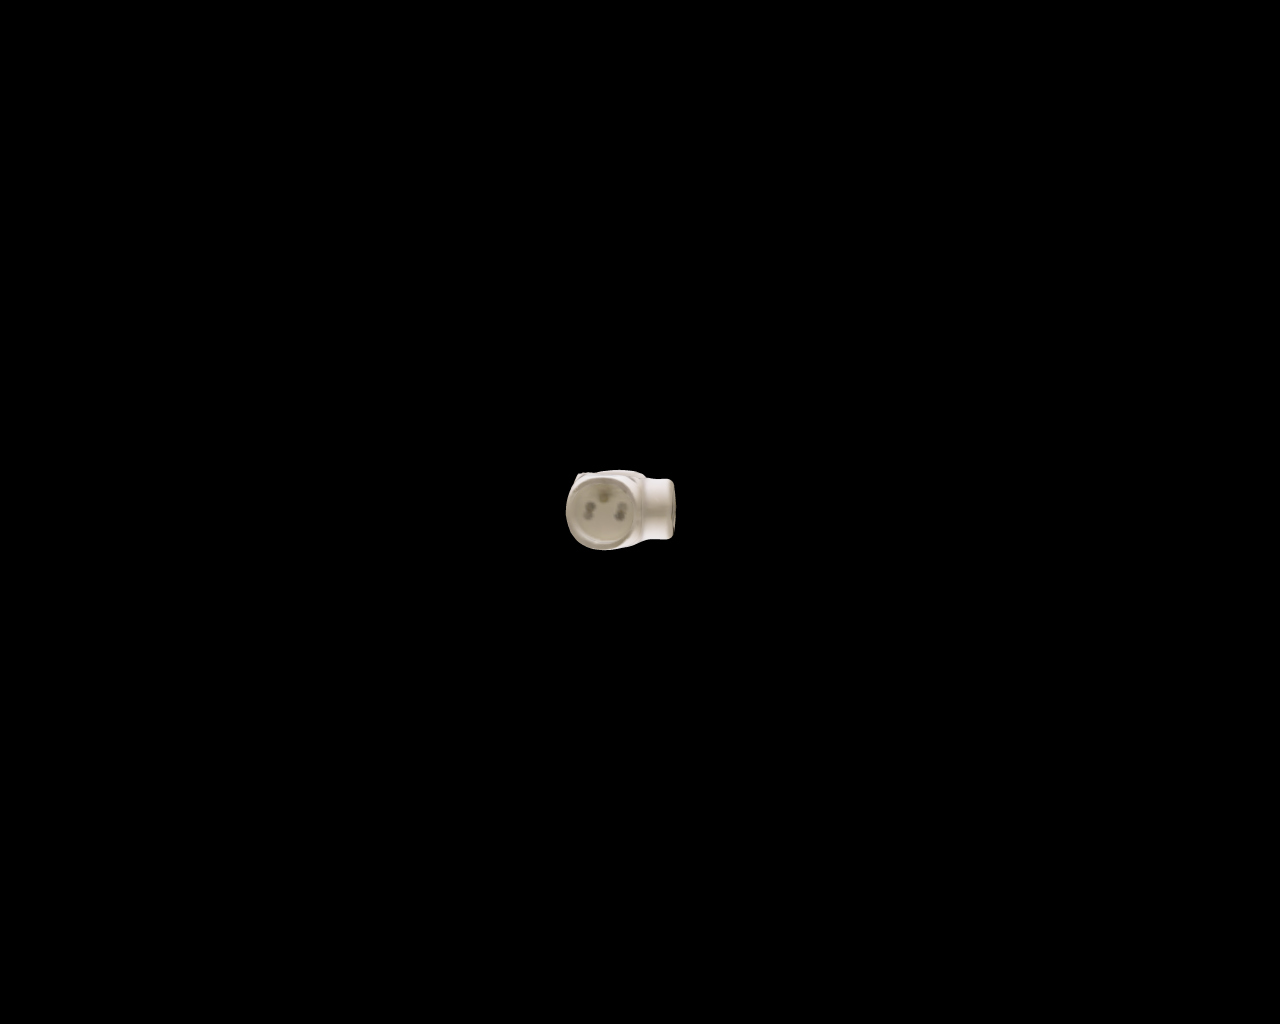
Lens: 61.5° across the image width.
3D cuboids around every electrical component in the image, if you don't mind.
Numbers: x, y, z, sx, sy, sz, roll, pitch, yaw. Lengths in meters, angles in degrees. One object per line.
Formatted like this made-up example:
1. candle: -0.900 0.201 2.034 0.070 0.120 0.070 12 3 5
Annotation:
1. electrical component: 0.001 -0.003 0.650 0.079 0.044 0.077 1 5 7
